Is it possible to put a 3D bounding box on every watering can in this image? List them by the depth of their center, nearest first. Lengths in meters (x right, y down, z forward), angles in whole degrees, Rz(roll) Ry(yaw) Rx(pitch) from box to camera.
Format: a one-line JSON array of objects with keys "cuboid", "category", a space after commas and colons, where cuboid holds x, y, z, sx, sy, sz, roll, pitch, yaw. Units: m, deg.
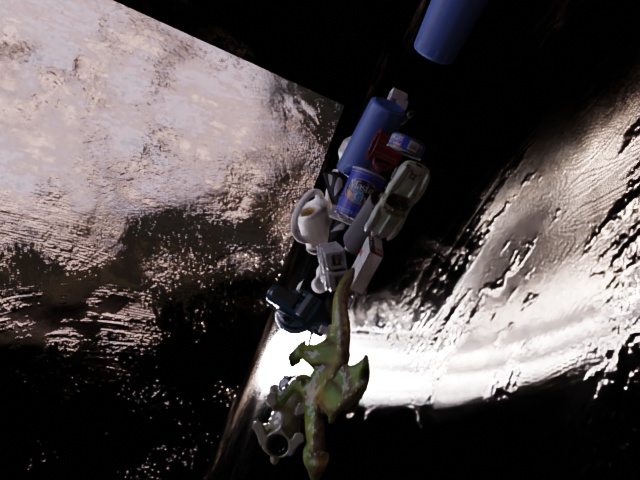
[{"cuboid": [0.006, -0.094, 1.870, 0.355, 0.104, 0.220, -50, -47, -42], "category": "watering can"}]

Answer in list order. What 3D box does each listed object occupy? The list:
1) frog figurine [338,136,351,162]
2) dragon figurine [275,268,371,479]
[{"cuboid": [0.122, -0.321, 1.928, 0.135, 0.122, 0.162, -43, 5, 24], "category": "frog figurine"}, {"cuboid": [0.037, 0.250, 1.004, 0.242, 0.121, 0.414, 0, 68, 64], "category": "dragon figurine"}]
